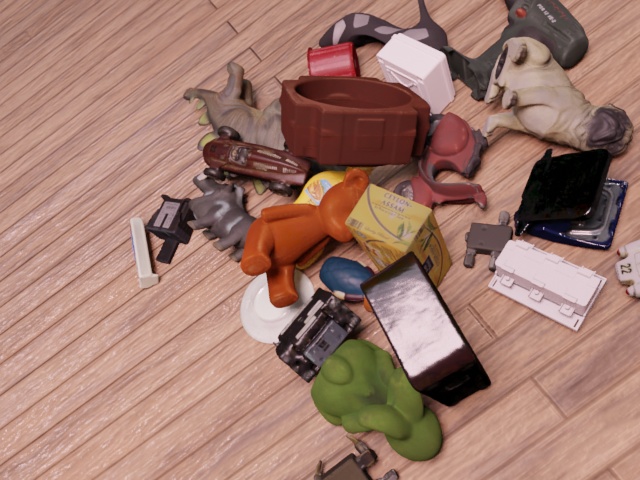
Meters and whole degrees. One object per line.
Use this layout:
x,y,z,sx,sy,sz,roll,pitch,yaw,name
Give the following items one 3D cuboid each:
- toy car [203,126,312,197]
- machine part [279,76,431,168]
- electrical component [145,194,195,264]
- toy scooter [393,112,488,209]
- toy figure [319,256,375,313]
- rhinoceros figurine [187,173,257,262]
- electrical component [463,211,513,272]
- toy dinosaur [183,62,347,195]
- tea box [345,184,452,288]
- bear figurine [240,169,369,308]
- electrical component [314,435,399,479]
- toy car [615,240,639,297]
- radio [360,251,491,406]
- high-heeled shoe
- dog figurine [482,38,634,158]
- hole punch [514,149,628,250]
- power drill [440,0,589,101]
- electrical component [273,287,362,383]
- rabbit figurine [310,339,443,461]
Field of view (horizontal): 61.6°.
-0.108,-0.129,0.868,0.202,0.053,0.089,16,80,29,toy car
0.046,-0.179,0.799,0.201,0.087,0.202,-3,32,-12,machine part
-0.276,-0.020,0.983,0.075,0.047,0.119,12,68,29,electrical component
0.201,-0.107,0.813,0.135,0.075,0.184,18,76,30,toy scooter
0.071,0.069,0.781,0.155,0.057,0.064,25,95,32,toy figure
-0.169,-0.048,0.933,0.112,0.073,0.190,-46,57,1,rhinoceros figurine
0.241,-0.001,0.771,0.063,0.021,0.094,9,69,27,electrical component
-0.089,-0.182,0.962,0.472,0.105,0.198,26,84,26,toy dinosaur
0.112,0.005,0.733,0.098,0.169,0.068,27,77,30,tea box
-0.002,-0.006,0.759,0.196,0.120,0.132,-18,43,13,bear figurine
0.038,0.303,0.686,0.102,0.045,0.078,-44,85,0,electrical component
0.466,0.028,0.641,0.202,0.056,0.073,-7,62,19,toy car
0.133,0.116,0.633,0.073,0.229,0.131,-32,60,9,radio
0.113,-0.350,0.995,0.249,0.086,0.145,-11,85,33,high-heeled shoe
0.349,-0.207,0.775,0.191,0.121,0.172,12,80,-1,dog figurine
0.343,-0.052,0.729,0.116,0.092,0.142,2,65,55,hole punch
0.305,-0.338,0.895,0.207,0.085,0.232,-31,59,-4,power drill
-0.006,0.129,0.743,0.058,0.134,0.115,40,85,-9,electrical component
0.084,0.200,0.671,0.170,0.159,0.121,35,71,17,rabbit figurine
